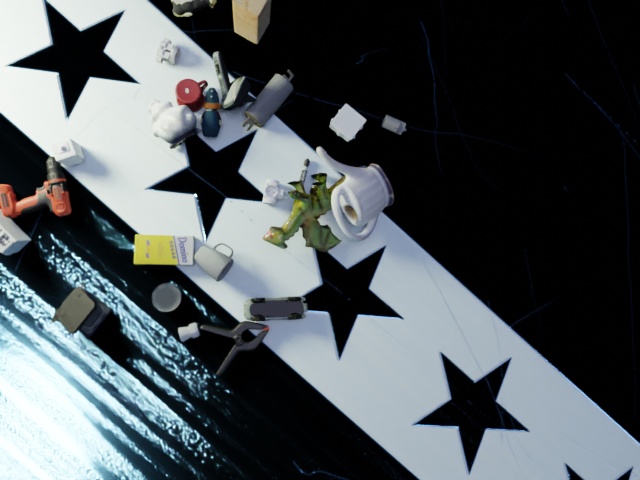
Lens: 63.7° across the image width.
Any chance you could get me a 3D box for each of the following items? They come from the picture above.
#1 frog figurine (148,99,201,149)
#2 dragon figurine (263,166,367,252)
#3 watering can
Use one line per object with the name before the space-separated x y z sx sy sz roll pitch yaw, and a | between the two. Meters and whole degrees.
frog figurine | -0.463 -0.375 1.595 0.137 0.124 0.158 -33 103 10
dragon figurine | 0.005 -0.083 1.654 0.413 0.123 0.240 -17 107 -24
watering can | 0.116 -0.168 1.608 0.227 0.104 0.342 -35 118 -29
